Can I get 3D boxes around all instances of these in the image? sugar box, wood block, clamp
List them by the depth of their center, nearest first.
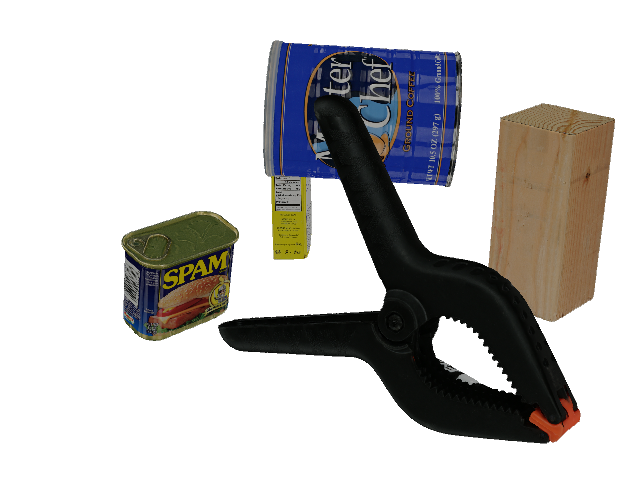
[{"bbox_3d":[0.046,0.029,0.564,0.210,0.165,0.036,28,24,26],"label":"clamp"},{"bbox_3d":[0.245,-0.031,1.143,0.090,0.206,0.090,20,28,38],"label":"wood block"},{"bbox_3d":[-0.035,-0.075,1.240,0.048,0.176,0.093,-2,25,3],"label":"sugar box"}]

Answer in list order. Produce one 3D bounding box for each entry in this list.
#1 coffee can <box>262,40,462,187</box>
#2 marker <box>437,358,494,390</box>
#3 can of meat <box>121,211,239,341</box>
[{"bbox_3d":[0.031,-0.096,0.808,0.140,0.103,0.103,4,0,2],"label":"coffee can"},{"bbox_3d":[0.090,0.100,0.798,0.020,0.020,0.121,0,19,-45],"label":"marker"},{"bbox_3d":[-0.125,0.032,0.943,0.101,0.084,0.058,-20,42,-37],"label":"can of meat"}]
